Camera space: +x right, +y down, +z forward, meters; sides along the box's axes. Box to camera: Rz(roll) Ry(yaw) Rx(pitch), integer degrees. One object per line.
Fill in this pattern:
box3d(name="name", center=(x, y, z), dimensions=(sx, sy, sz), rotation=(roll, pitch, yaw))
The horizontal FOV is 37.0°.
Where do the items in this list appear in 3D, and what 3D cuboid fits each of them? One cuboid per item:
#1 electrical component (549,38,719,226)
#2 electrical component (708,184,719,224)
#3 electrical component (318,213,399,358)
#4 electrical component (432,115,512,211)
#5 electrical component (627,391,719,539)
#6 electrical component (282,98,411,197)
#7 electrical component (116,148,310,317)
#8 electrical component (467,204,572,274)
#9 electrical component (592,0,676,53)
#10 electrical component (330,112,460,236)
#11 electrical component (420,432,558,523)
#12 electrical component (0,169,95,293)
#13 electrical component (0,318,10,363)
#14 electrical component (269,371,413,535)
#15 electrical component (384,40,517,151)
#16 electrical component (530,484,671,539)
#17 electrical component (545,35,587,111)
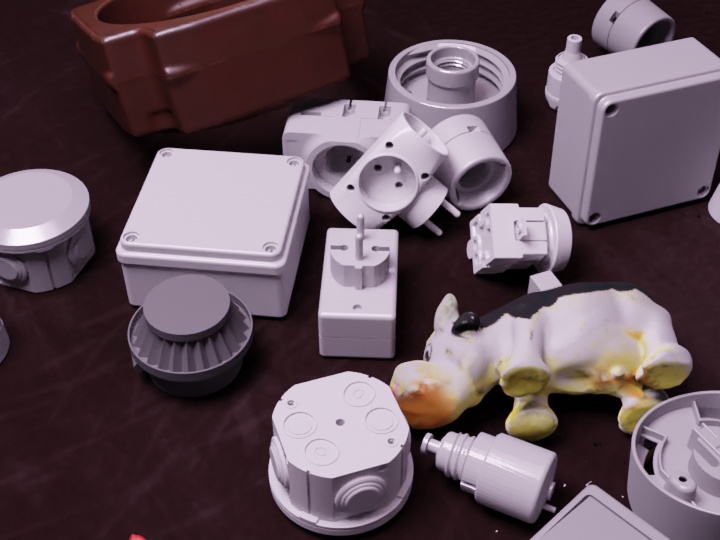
box3d(name="electrical component", center=(0.196, -0.097, 0.759), dimensions=(0.109, 0.108, 0.056), rotation=(-14, 42, -14))
box3d(name="electrical component", center=(0.274, -0.065, 0.755), dimensions=(0.044, 0.065, 0.044), rotation=(0, 42, 0))
box3d(name="electrical component", center=(0.000, 0.000, 0.677), dimensions=(0.047, 0.075, 0.083), rotation=(2, 43, 2))
box3d(name="electrical component", center=(0.077, -0.076, 0.777), dimensions=(0.055, 0.055, 0.047), rotation=(-15, 49, -16))
box3d(name="electrical component", center=(0.192, 0.107, 0.568), dimensions=(0.099, 0.064, 0.099), rotation=(0, 42, 0))
box3d(name="electrical component", center=(-0.009, -0.089, 0.793), dimensions=(0.089, 0.050, 0.055), rotation=(4, 41, 4))
box3d(name="electrical component", center=(-0.094, -0.027, 0.720), dimensions=(0.109, 0.056, 0.108), rotation=(4, 43, 5))
box3d(name="electrical component", center=(0.107, -0.020, 0.715), dimensions=(0.055, 0.066, 0.048), rotation=(0, 77, -12))
box3d(name="electrical component", center=(0.234, -0.204, 0.916), dimensions=(0.055, 0.055, 0.047), rotation=(-24, 51, -24))
box3d(name="electrical component", center=(0.034, -0.055, 0.746), dimensions=(0.079, 0.077, 0.044), rotation=(39, 20, -12))
box3d(name="electrical component", center=(0.071, 0.108, 0.585), dimensions=(0.078, 0.040, 0.040), rotation=(18, 46, 20))
box3d(name="electrical component", center=(-0.220, -0.028, 0.726), dimensions=(0.080, 0.051, 0.080), rotation=(0, 42, 0))
box3d(name="electrical component", center=(-0.249, 0.034, 0.662), dimensions=(0.055, 0.047, 0.055), rotation=(0, 42, 0))
box3d(name="electrical component", center=(-0.010, 0.099, 0.587), dimensions=(0.080, 0.051, 0.080), rotation=(0, 42, 0))
box3d(name="electrical component", center=(0.071, -0.139, 0.839), dimensions=(0.108, 0.060, 0.108), rotation=(0, 43, 0))
box3d(name="electrical component", center=(0.113, 0.152, 0.521), dimensions=(0.096, 0.061, 0.062), rotation=(-33, 52, -31))
box3d(name="electrical component", center=(0.168, -0.158, 0.860), dimensions=(0.035, 0.061, 0.035), rotation=(0, 42, 0))
